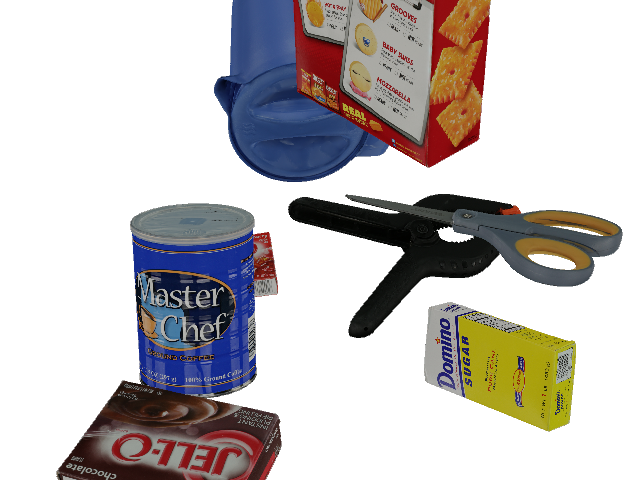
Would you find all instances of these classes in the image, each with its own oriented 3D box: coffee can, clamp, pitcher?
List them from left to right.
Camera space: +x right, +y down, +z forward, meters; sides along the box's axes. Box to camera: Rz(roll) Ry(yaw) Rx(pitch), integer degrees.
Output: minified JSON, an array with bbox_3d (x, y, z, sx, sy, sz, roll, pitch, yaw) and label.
[{"bbox_3d":[-0.106,0.049,0.904,0.103,0.140,0.103,0,17,0],"label":"coffee can"},{"bbox_3d":[-0.021,-0.176,1.075,0.145,0.149,0.243,-19,40,9],"label":"pitcher"},{"bbox_3d":[0.089,0.010,0.968,0.209,0.164,0.036,-8,-41,-12],"label":"clamp"}]

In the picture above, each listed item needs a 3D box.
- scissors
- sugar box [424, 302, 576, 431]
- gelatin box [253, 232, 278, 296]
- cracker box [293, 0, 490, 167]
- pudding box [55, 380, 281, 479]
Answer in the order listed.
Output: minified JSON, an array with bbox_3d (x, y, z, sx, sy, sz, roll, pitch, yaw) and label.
[{"bbox_3d":[0.109,-0.003,0.751,0.202,0.016,0.096,5,30,11],"label":"scissors"},{"bbox_3d":[0.191,0.134,1.163,0.048,0.093,0.177,-10,18,-44],"label":"sugar box"},{"bbox_3d":[-0.094,0.029,1.162,0.089,0.030,0.073,-7,43,-4],"label":"gelatin box"},{"bbox_3d":[0.054,-0.188,0.841,0.072,0.214,0.164,-29,46,-30],"label":"cracker box"},{"bbox_3d":[-0.091,0.137,0.660,0.114,0.039,0.090,8,32,15],"label":"pudding box"}]
